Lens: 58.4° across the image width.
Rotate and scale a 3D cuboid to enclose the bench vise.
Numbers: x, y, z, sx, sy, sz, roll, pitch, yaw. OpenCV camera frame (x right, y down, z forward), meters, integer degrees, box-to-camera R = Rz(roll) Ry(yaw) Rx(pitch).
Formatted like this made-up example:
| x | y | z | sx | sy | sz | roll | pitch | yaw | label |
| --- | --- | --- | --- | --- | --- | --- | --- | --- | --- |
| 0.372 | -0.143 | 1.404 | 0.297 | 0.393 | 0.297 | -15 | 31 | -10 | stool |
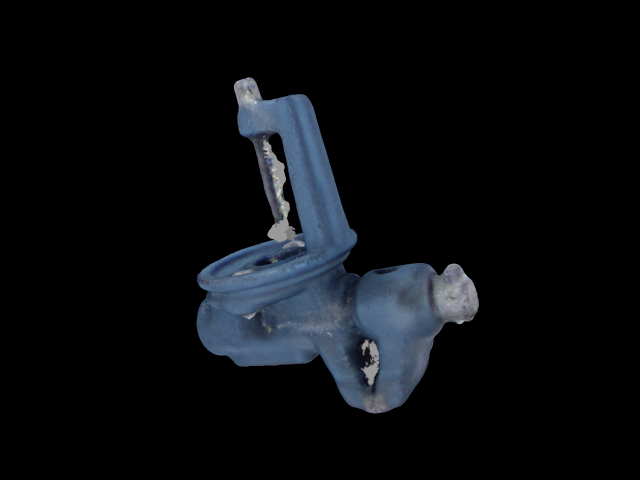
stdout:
| x | y | z | sx | sy | sz | roll | pitch | yaw | label |
| --- | --- | --- | --- | --- | --- | --- | --- | --- | --- |
| 0.006 | -0.002 | 0.411 | 0.207 | 0.220 | 0.121 | 2 | 18 | 8 | bench vise |
